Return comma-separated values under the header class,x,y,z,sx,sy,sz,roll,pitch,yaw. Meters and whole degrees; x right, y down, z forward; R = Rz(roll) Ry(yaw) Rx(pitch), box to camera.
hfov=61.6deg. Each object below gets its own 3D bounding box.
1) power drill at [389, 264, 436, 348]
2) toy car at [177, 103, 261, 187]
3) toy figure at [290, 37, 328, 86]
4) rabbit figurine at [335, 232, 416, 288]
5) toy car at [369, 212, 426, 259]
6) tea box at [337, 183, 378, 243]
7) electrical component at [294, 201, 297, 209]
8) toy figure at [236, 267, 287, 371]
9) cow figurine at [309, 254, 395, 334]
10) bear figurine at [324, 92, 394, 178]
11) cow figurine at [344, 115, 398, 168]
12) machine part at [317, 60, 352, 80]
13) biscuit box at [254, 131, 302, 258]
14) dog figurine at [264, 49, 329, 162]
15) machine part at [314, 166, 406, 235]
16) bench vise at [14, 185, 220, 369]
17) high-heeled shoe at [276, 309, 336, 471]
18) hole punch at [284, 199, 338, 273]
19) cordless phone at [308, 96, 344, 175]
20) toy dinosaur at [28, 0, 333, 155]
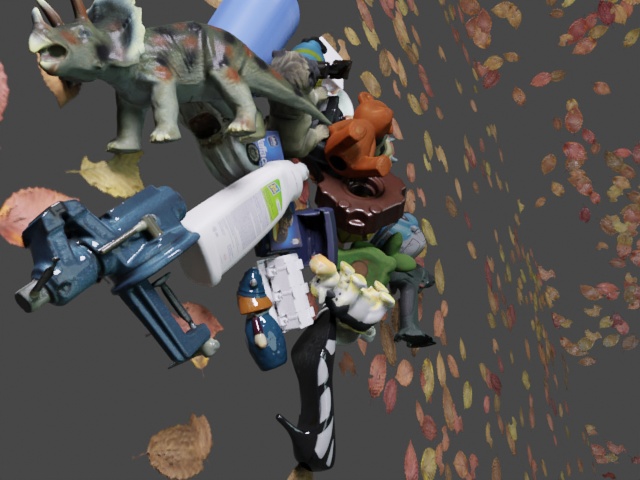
class,x,y,z,sx,sy,sz,roll,pitch,yaw
power drill,0.231,0.150,1.294,0.231,0.086,0.207,29,58,-48
toy car,-0.161,-0.166,0.811,0.201,0.074,0.056,60,31,-22
toy figure,-0.038,-0.330,1.070,0.089,0.082,0.180,26,61,-27
rabbit figurine,0.106,0.042,1.098,0.121,0.159,0.170,64,17,0
toy car,0.192,-0.001,1.247,0.103,0.109,0.161,47,21,13
tea box,0.094,-0.071,1.168,0.169,0.068,0.098,-41,122,-55
electrical component,-0.070,-0.061,0.960,0.094,0.021,0.063,65,33,-19
toy figure,-0.093,0.119,0.815,0.058,0.064,0.154,-17,87,-21
cow figurine,0.036,0.091,0.894,0.167,0.098,0.068,30,13,-25
bear figurine,0.097,-0.206,1.026,0.120,0.132,0.196,52,59,-20
cow figurine,0.116,-0.218,1.213,0.195,0.127,0.085,84,0,-75
machine part,0.003,-0.314,0.993,0.139,0.084,0.039,-21,111,-48
biscuit box,-0.087,-0.077,0.888,0.063,0.059,0.202,-8,83,-33
dog figurine,-0.052,-0.211,0.895,0.190,0.121,0.172,-44,133,-83
machine part,0.079,-0.090,1.040,0.179,0.179,0.056,-68,169,-45
bench vise,-0.204,0.050,0.606,0.240,0.129,0.224,57,32,-13
high-heeled shoe,0.011,0.247,0.893,0.145,0.086,0.249,47,51,-25
hole punch,-0.002,-0.003,0.962,0.116,0.092,0.142,-21,105,-65
cordless phone,0.020,-0.193,1.123,0.184,0.089,0.146,60,32,-43
toy dinosaur,-0.166,-0.217,0.694,0.405,0.131,0.192,-14,99,-38
